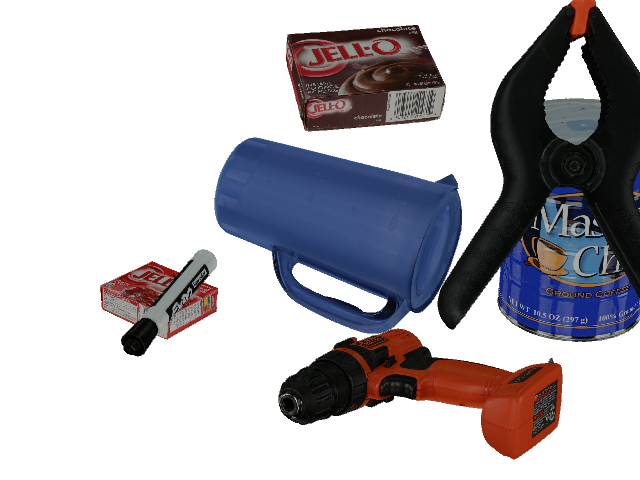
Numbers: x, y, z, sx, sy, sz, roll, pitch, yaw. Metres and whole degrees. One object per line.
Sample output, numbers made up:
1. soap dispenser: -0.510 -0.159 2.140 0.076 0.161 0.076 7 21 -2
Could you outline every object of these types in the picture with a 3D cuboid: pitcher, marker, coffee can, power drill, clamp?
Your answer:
1. pitcher: 0.012 -0.015 1.096 0.243 0.145 0.149 19 25 21
2. marker: -0.108 0.044 0.769 0.020 0.020 0.121 0 29 24
3. coffee can: 0.177 -0.016 0.740 0.103 0.140 0.103 -2 26 1
4. power drill: 0.083 0.119 0.846 0.188 0.057 0.184 10 16 33
5. clamp: 0.113 -0.030 0.527 0.120 0.171 0.039 -6 -1 -2

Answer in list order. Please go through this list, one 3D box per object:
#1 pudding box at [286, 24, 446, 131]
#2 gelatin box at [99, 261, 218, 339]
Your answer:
1. pudding box: 0.034 -0.131 0.850 0.113 0.039 0.090 -4 44 -10
2. gelatin box: -0.156 0.055 1.029 0.089 0.030 0.073 21 30 30
